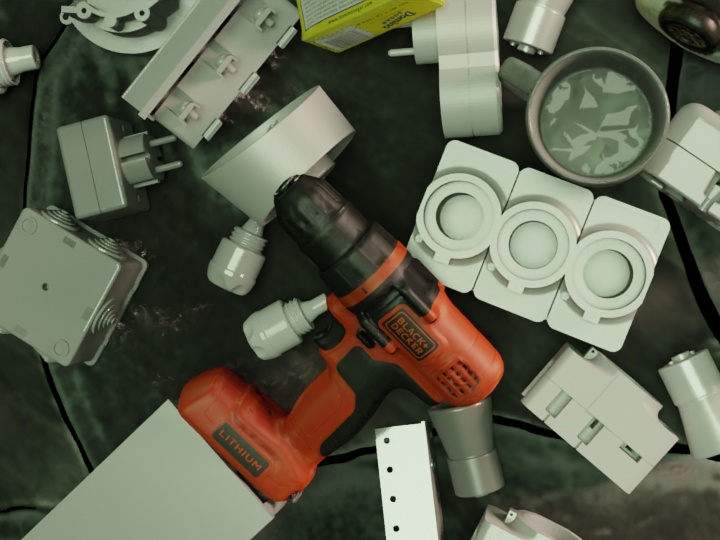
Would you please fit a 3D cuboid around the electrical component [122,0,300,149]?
[{"bbox_3d":[-0.099,-0.148,0.736,0.063,0.078,0.121,39,97,-15],"label":"electrical component"}]

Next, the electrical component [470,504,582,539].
[{"bbox_3d":[0.116,0.197,0.712,0.089,0.050,0.055,26,95,8],"label":"electrical component"}]

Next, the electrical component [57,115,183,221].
[{"bbox_3d":[-0.163,-0.075,0.757,0.077,0.047,0.065,-13,88,10],"label":"electrical component"}]

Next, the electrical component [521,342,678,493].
[{"bbox_3d":[0.158,0.092,0.703,0.089,0.050,0.055,41,97,6],"label":"electrical component"}]

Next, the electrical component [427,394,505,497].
[{"bbox_3d":[0.074,0.119,0.723,0.044,0.044,0.065,-14,93,10],"label":"electrical component"}]

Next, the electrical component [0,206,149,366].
[{"bbox_3d":[-0.214,0.011,0.766,0.100,0.048,0.099,30,96,8],"label":"electrical component"}]

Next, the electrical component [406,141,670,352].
[{"bbox_3d":[0.114,-0.016,0.704,0.150,0.062,0.089,22,94,9],"label":"electrical component"}]

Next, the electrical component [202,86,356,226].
[{"bbox_3d":[-0.053,-0.078,0.716,0.064,0.099,0.099,45,97,0],"label":"electrical component"}]

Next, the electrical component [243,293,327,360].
[{"bbox_3d":[-0.048,0.035,0.746,0.061,0.035,0.035,-29,86,6],"label":"electrical component"}]

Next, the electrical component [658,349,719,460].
[{"bbox_3d":[0.222,0.084,0.698,0.044,0.044,0.065,-26,82,9],"label":"electrical component"}]

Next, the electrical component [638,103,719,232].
[{"bbox_3d":[0.233,-0.062,0.687,0.095,0.054,0.059,36,96,8],"label":"electrical component"}]

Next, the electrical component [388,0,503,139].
[{"bbox_3d":[0.055,-0.157,0.717,0.074,0.052,0.138,-3,90,10],"label":"electrical component"}]

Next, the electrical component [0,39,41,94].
[{"bbox_3d":[-0.264,-0.148,0.776,0.062,0.048,0.048,-10,89,3],"label":"electrical component"}]

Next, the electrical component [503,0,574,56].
[{"bbox_3d":[0.121,-0.175,0.712,0.044,0.044,0.065,21,99,9],"label":"electrical component"}]

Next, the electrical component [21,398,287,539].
[{"bbox_3d":[-0.154,0.187,0.752,0.186,0.060,0.105,-43,84,8],"label":"electrical component"}]

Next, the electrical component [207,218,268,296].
[{"bbox_3d":[-0.081,-0.015,0.751,0.035,0.035,0.061,26,92,8],"label":"electrical component"}]
